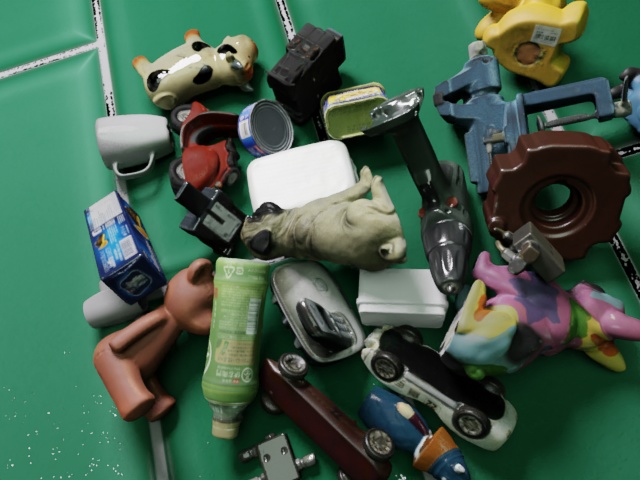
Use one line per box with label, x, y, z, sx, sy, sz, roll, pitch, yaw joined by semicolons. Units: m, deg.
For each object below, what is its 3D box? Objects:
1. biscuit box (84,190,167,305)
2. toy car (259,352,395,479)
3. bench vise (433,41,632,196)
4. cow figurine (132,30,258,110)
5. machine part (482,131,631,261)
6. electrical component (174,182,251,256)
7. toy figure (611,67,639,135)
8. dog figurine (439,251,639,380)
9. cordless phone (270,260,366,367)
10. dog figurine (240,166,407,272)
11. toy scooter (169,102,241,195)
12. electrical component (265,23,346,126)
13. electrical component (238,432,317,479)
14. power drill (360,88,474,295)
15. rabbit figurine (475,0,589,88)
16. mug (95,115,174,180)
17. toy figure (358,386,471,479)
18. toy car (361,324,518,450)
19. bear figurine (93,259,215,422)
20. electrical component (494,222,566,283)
biscuit box;-0.274;0.006;0.746;0.059;0.062;0.203;-35;40;-6
toy car;0.005;0.219;0.662;0.202;0.089;0.053;38;38;21
bench vise;0.286;-0.177;0.736;0.241;0.128;0.223;-8;76;24
cow figurine;-0.191;-0.275;0.874;0.195;0.085;0.127;-27;62;-5
machine part;0.295;-0.052;0.679;0.179;0.179;0.056;1;29;9
electrical component;-0.161;-0.036;0.759;0.048;0.119;0.075;12;70;51
toy figure;0.485;-0.164;0.734;0.089;0.082;0.180;-30;66;-1
dog figurine;0.269;0.110;0.637;0.219;0.108;0.191;20;44;12
cordless phone;-0.017;0.080;0.661;0.089;0.184;0.147;-31;68;1
dog figurine;-0.001;0.000;0.677;0.191;0.172;0.121;-20;108;-3
toy scooter;-0.161;-0.143;0.826;0.135;0.075;0.184;-9;64;3
electrical component;-0.015;-0.258;0.824;0.058;0.114;0.134;36;80;16
electrical component;-0.053;0.277;0.679;0.094;0.021;0.063;-22;68;0
power drill;0.133;-0.072;0.662;0.086;0.207;0.232;-26;23;29
rabbit figurine;0.320;-0.331;0.820;0.163;0.121;0.173;14;58;23
mug;-0.286;-0.149;0.843;0.107;0.080;0.109;-13;62;-7
toy figure;0.118;0.239;0.646;0.155;0.064;0.058;35;67;19
toy car;0.143;0.175;0.662;0.202;0.056;0.073;31;41;18
bear figurine;-0.189;0.127;0.708;0.196;0.120;0.132;-36;73;-12
electrical component;0.247;0.013;0.636;0.045;0.102;0.078;-40;97;26
